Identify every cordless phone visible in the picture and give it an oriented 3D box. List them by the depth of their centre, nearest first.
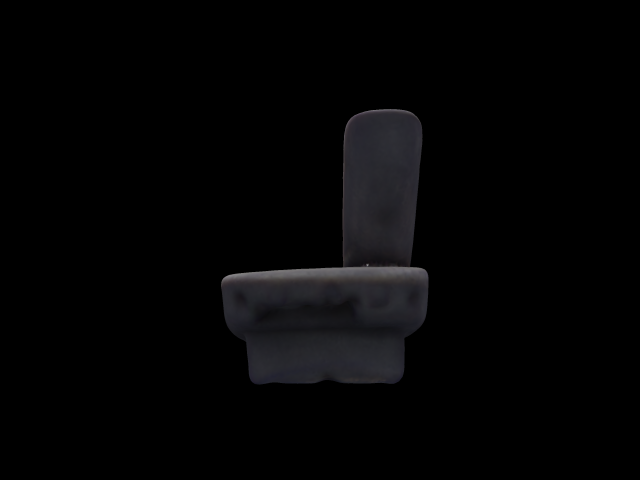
[{"bbox_3d":[0.004,0.001,0.400,0.147,0.185,0.094,-3,22,-7],"label":"cordless phone"}]
